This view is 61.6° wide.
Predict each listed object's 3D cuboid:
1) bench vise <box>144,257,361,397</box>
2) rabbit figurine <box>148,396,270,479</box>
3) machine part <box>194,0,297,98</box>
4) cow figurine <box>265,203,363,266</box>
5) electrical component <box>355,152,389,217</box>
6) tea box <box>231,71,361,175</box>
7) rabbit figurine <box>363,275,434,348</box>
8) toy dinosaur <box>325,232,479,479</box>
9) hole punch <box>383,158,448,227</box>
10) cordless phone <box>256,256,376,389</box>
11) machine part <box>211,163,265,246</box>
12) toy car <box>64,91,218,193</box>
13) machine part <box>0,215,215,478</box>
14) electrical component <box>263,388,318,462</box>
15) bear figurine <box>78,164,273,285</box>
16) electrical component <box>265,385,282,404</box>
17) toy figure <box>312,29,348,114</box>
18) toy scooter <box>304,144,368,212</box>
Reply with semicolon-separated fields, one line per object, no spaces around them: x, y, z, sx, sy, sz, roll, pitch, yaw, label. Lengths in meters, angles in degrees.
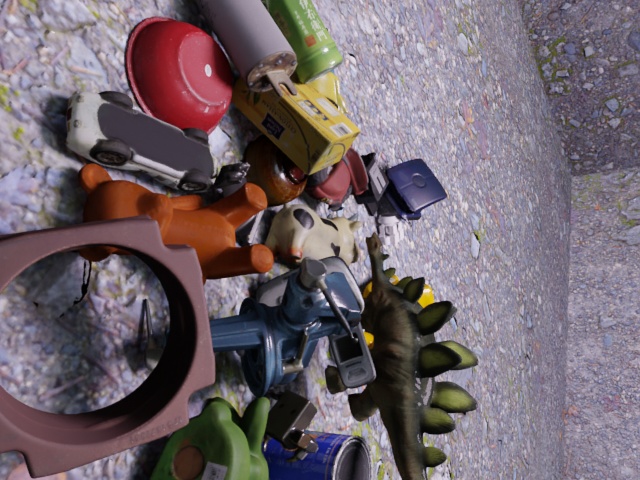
-0.079;0.109;0.627;0.241;0.223;0.129;-4;60;-23;bench vise
-0.117;0.267;0.644;0.170;0.121;0.159;63;28;-56;rabbit figurine
-0.103;-0.284;0.712;0.079;0.079;0.243;-13;68;-56;machine part
-0.002;-0.003;0.863;0.194;0.086;0.127;29;67;-49;cow figurine
0.100;-0.102;1.056;0.075;0.048;0.119;-53;124;-45;electrical component
-0.036;-0.182;0.782;0.170;0.068;0.098;45;36;11;tea box
0.132;0.168;1.001;0.162;0.122;0.173;-33;129;-50;rabbit figurine
0.112;0.180;0.748;0.105;0.199;0.471;39;38;-45;toy dinosaur
0.190;-0.105;1.115;0.116;0.092;0.142;-10;67;-57;hole punch
-0.001;0.127;0.752;0.088;0.147;0.184;43;27;-60;cordless phone
-0.105;-0.051;0.729;0.138;0.039;0.084;76;31;-60;machine part
-0.196;-0.108;0.622;0.201;0.056;0.073;18;63;-55;toy car
-0.207;0.085;0.484;0.201;0.087;0.200;-12;98;-32;machine part
-0.043;0.244;0.709;0.078;0.102;0.045;-52;126;-31;electrical component
-0.160;-0.021;0.599;0.195;0.132;0.120;32;45;-55;bear figurine
-0.078;0.185;0.766;0.063;0.021;0.094;33;58;-48;electrical component
-0.015;-0.264;0.893;0.089;0.082;0.180;-10;97;-44;toy figure
0.033;-0.111;0.940;0.135;0.075;0.184;60;36;-29;toy scooter
